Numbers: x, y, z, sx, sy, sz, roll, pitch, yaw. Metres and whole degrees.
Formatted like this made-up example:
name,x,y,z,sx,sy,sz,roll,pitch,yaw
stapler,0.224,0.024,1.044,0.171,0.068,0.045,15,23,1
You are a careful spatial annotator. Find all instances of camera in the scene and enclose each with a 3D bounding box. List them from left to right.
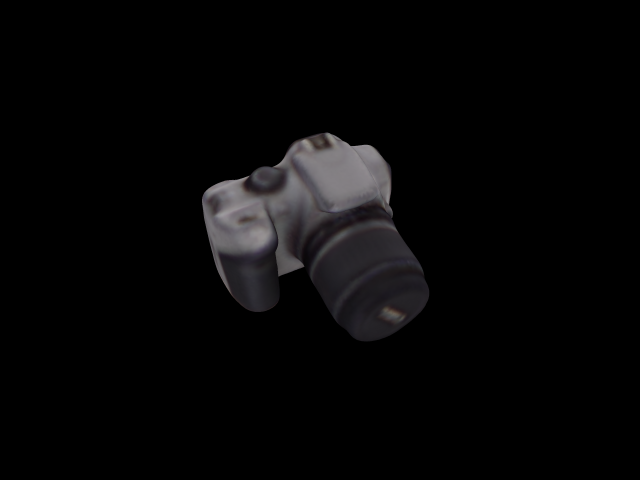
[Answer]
name,x,y,z,sx,sy,sz,roll,pitch,yaw
camera,0.004,0.001,0.400,0.143,0.101,0.136,-21,54,-15
